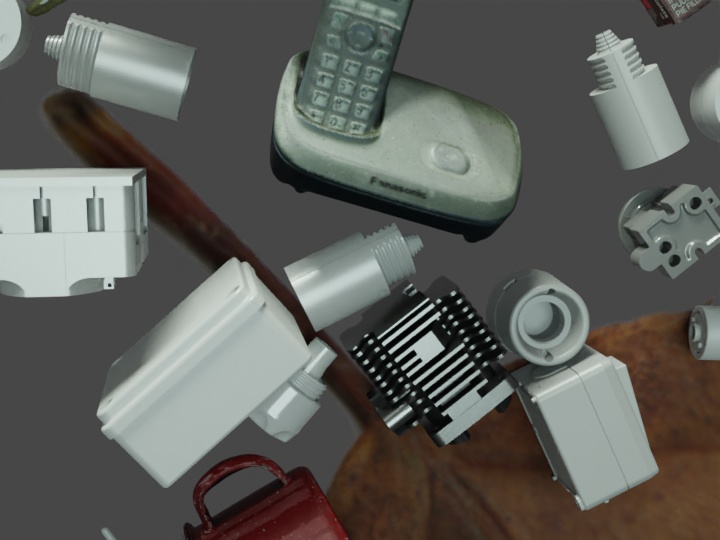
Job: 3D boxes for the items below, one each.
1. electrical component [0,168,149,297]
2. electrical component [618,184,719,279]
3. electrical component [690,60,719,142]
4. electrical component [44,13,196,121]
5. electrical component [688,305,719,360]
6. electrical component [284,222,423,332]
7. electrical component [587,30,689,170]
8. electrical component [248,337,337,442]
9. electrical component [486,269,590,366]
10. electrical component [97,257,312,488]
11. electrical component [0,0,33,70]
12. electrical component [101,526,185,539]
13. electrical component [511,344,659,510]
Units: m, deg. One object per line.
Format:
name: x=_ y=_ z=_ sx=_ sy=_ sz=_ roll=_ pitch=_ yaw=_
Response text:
electrical component: x=-0.213 y=-0.022 z=0.584 sx=0.186 sy=0.105 sz=0.060 roll=-1 pitch=98 yaw=-7
electrical component: x=0.188 y=-0.026 z=0.660 sx=0.066 sy=0.055 sz=0.048 roll=-38 pitch=101 yaw=-1
electrical component: x=0.259 y=-0.139 z=0.645 sx=0.052 sy=0.073 sz=0.138 roll=29 pitch=93 yaw=-10
electrical component: x=-0.138 y=-0.117 z=0.612 sx=0.081 sy=0.043 sz=0.043 roll=15 pitch=96 yaw=-9
electrical component: x=0.244 y=0.041 z=0.685 sx=0.065 sy=0.044 sz=0.044 roll=2 pitch=98 yaw=-3
electrical component: x=0.000 y=0.000 z=0.646 sx=0.081 sy=0.043 sz=0.043 roll=-27 pitch=100 yaw=-3
electrical component: x=0.163 y=-0.106 z=0.652 sx=0.043 sy=0.043 sz=0.081 roll=-27 pitch=100 yaw=-3
electrical component: x=-0.040 y=0.069 z=0.650 sx=0.043 sy=0.043 sz=0.062 roll=41 pitch=91 yaw=-11
electrical component: x=0.110 y=0.030 z=0.662 sx=0.055 sy=0.047 sz=0.055 roll=-1 pitch=98 yaw=-7
electrical component: x=-0.088 y=0.054 z=0.609 sx=0.109 sy=0.108 sz=0.056 roll=-42 pitch=103 yaw=0
electrical component: x=-0.248 y=-0.114 z=0.583 sx=0.138 sy=0.073 sz=0.052 roll=-31 pitch=100 yaw=-2
electrical component: x=-0.141 y=0.190 z=0.652 sx=0.083 sy=0.047 sz=0.075 roll=-35 pitch=101 yaw=-2
electrical component: x=0.144 y=0.099 z=0.669 sx=0.061 sy=0.061 sz=0.096 roll=-26 pitch=100 yaw=-3
